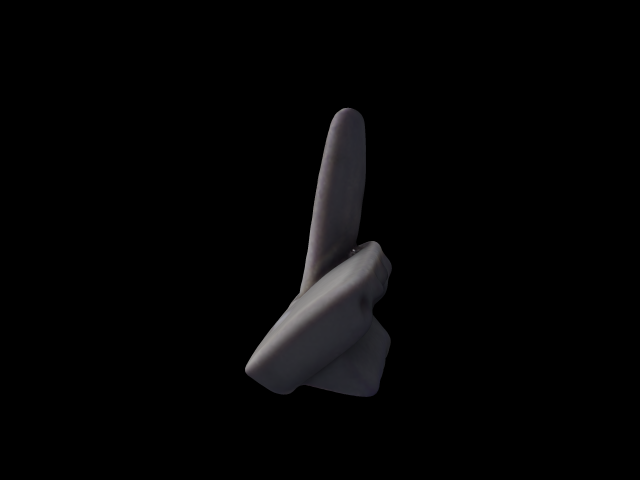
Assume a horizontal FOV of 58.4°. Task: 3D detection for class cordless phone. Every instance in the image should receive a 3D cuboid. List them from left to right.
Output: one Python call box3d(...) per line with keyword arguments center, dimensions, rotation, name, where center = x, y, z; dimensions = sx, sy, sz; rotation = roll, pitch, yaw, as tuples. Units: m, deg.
box3d(center=(0.004, 0.001, 0.400), dimensions=(0.094, 0.185, 0.148), rotation=(1, 11, 7), name="cordless phone")
